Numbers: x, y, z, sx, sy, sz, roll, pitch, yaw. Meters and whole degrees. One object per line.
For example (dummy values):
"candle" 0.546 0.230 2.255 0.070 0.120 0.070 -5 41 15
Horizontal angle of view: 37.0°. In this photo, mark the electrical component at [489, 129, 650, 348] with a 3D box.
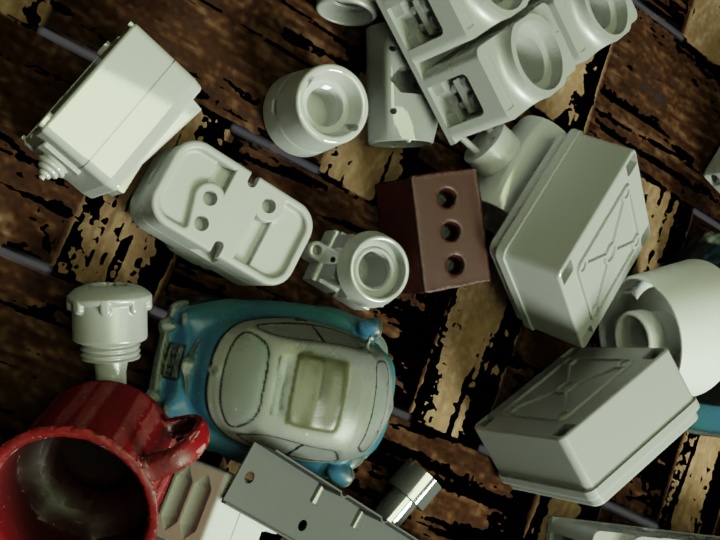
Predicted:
"electrical component" 0.147 -0.020 0.737 0.108 0.056 0.108 -56 147 -17

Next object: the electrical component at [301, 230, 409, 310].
"electrical component" 0.000 0.000 0.687 0.066 0.055 0.048 31 75 -24

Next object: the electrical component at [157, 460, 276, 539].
"electrical component" -0.081 0.144 0.640 0.077 0.066 0.047 31 74 -44

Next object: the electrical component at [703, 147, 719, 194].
"electrical component" 0.347 -0.065 0.840 0.109 0.109 0.056 40 75 -21

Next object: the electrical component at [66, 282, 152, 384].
"electrical component" -0.144 0.039 0.619 0.048 0.048 0.062 -3 97 -28

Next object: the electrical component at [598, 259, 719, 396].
"electrical component" 0.222 0.044 0.778 0.064 0.099 0.099 -7 92 -26

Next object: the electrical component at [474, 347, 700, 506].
"electrical component" 0.154 0.103 0.736 0.109 0.109 0.056 -34 101 -24

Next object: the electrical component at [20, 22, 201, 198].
"electrical component" -0.143 -0.081 0.611 0.061 0.062 0.096 43 71 -20

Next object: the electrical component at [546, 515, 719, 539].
"electrical component" 0.225 0.249 0.797 0.186 0.060 0.105 13 83 -27

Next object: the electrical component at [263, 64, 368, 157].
"electrical component" -0.027 -0.101 0.680 0.055 0.047 0.055 1 89 -27

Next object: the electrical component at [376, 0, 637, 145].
"electrical component" 0.108 -0.176 0.715 0.186 0.060 0.105 -40 107 -40

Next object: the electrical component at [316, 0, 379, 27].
"electrical component" -0.006 -0.187 0.698 0.040 0.040 0.046 14 77 -27

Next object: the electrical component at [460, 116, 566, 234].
"electrical component" 0.099 -0.076 0.748 0.079 0.043 0.077 40 71 -21

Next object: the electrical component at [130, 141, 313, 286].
"electrical component" -0.085 -0.032 0.642 0.095 0.059 0.053 32 75 -23

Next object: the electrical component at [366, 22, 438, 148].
"electrical component" 0.042 -0.121 0.719 0.079 0.043 0.077 -1 90 -28
